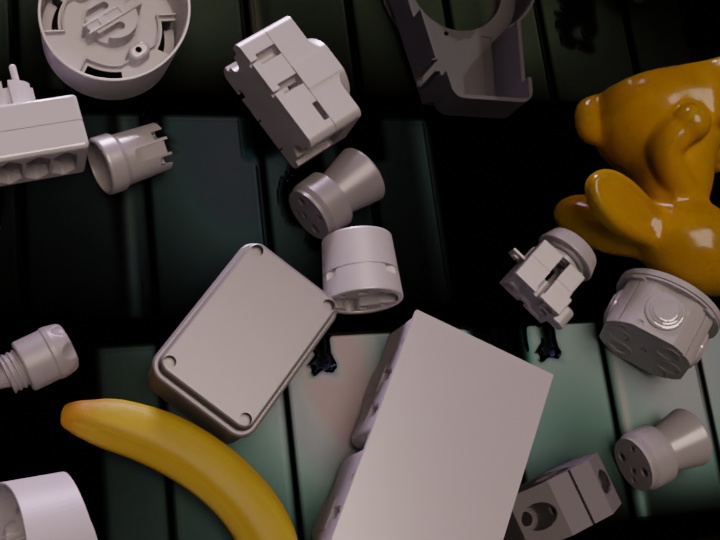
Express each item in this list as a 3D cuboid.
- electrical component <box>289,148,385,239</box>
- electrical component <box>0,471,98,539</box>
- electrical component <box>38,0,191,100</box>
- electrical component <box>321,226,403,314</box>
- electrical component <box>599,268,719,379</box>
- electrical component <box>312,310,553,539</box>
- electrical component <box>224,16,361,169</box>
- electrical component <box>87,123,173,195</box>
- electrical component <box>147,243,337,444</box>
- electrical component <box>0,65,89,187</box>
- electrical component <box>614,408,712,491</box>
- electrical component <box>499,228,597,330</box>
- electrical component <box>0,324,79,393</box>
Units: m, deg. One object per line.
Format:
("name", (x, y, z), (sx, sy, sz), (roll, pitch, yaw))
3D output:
("electrical component", (-0.017, -0.054, 0.763), (0.055, 0.045, 0.045), (-39, 88, -24))
("electrical component", (-0.183, 0.166, 0.610), (0.064, 0.099, 0.099), (-13, 77, -28))
("electrical component", (-0.170, -0.169, 0.738), (0.099, 0.064, 0.099), (5, 71, -16))
("electrical component", (0.000, 0.000, 0.746), (0.055, 0.055, 0.047), (0, 69, -18))
("electrical component", (0.220, 0.039, 0.792), (0.080, 0.080, 0.051), (35, 71, -5))
("electrical component", (0.044, 0.137, 0.713), (0.105, 0.060, 0.186), (26, 67, -9))
("electrical component", (-0.046, -0.129, 0.774), (0.056, 0.050, 0.089), (-36, 87, -24))
("electrical component", (-0.155, -0.077, 0.728), (0.046, 0.040, 0.040), (-24, 82, -29))
("electrical component", (-0.077, 0.048, 0.703), (0.078, 0.057, 0.113), (38, 66, -4))
("electrical component", (-0.230, -0.100, 0.706), (0.083, 0.047, 0.075), (-13, 78, -22))
("electrical component", (0.220, 0.131, 0.781), (0.055, 0.045, 0.045), (-20, 80, -22))
("electrical component", (0.142, 0.002, 0.797), (0.066, 0.048, 0.055), (44, 73, 0))
("electrical component", (-0.209, 0.060, 0.669), (0.061, 0.035, 0.035), (-27, 83, -21))
